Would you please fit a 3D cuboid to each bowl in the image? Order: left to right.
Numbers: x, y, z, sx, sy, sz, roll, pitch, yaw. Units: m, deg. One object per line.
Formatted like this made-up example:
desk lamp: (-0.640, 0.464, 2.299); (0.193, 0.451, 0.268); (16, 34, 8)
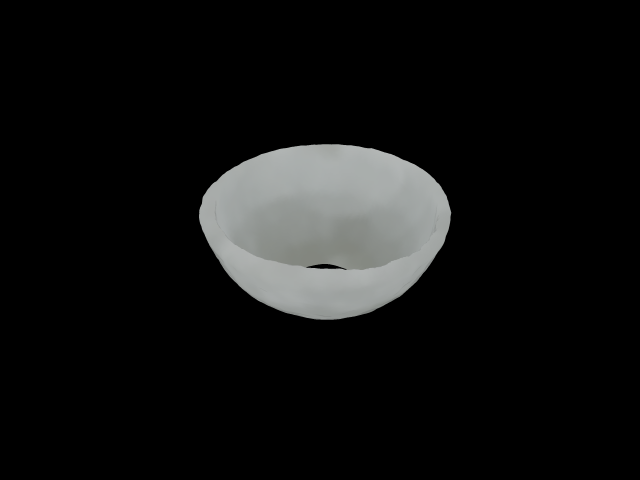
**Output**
bowl: (0.004, 0.001, 0.400); (0.167, 0.075, 0.167); (0, 36, 0)
